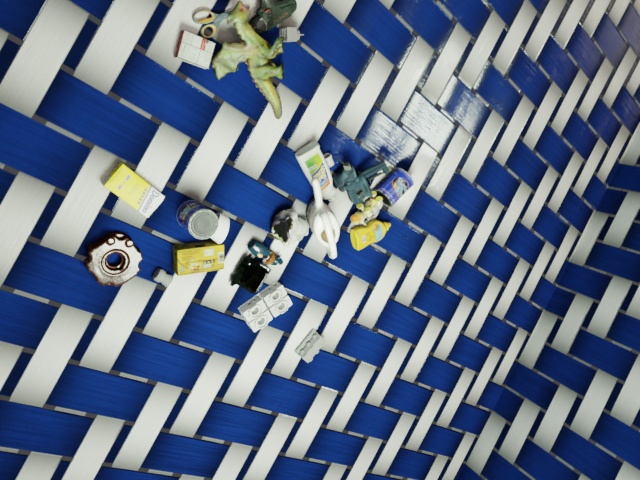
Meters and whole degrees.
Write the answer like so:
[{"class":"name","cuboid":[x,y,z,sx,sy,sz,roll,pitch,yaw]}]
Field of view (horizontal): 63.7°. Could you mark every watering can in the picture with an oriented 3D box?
[{"class":"watering can","cuboid":[0.006,-0.098,1.945,0.104,0.228,0.342,-17,114,-7]}]

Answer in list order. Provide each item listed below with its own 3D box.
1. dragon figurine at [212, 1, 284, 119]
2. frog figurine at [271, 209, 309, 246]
[{"class":"dragon figurine","cuboid":[-0.238,-0.584,1.727,0.243,0.125,0.400,-1,129,-8]},{"class":"frog figurine","cuboid":[-0.111,-0.053,1.973,0.161,0.122,0.136,-27,114,-63]}]
